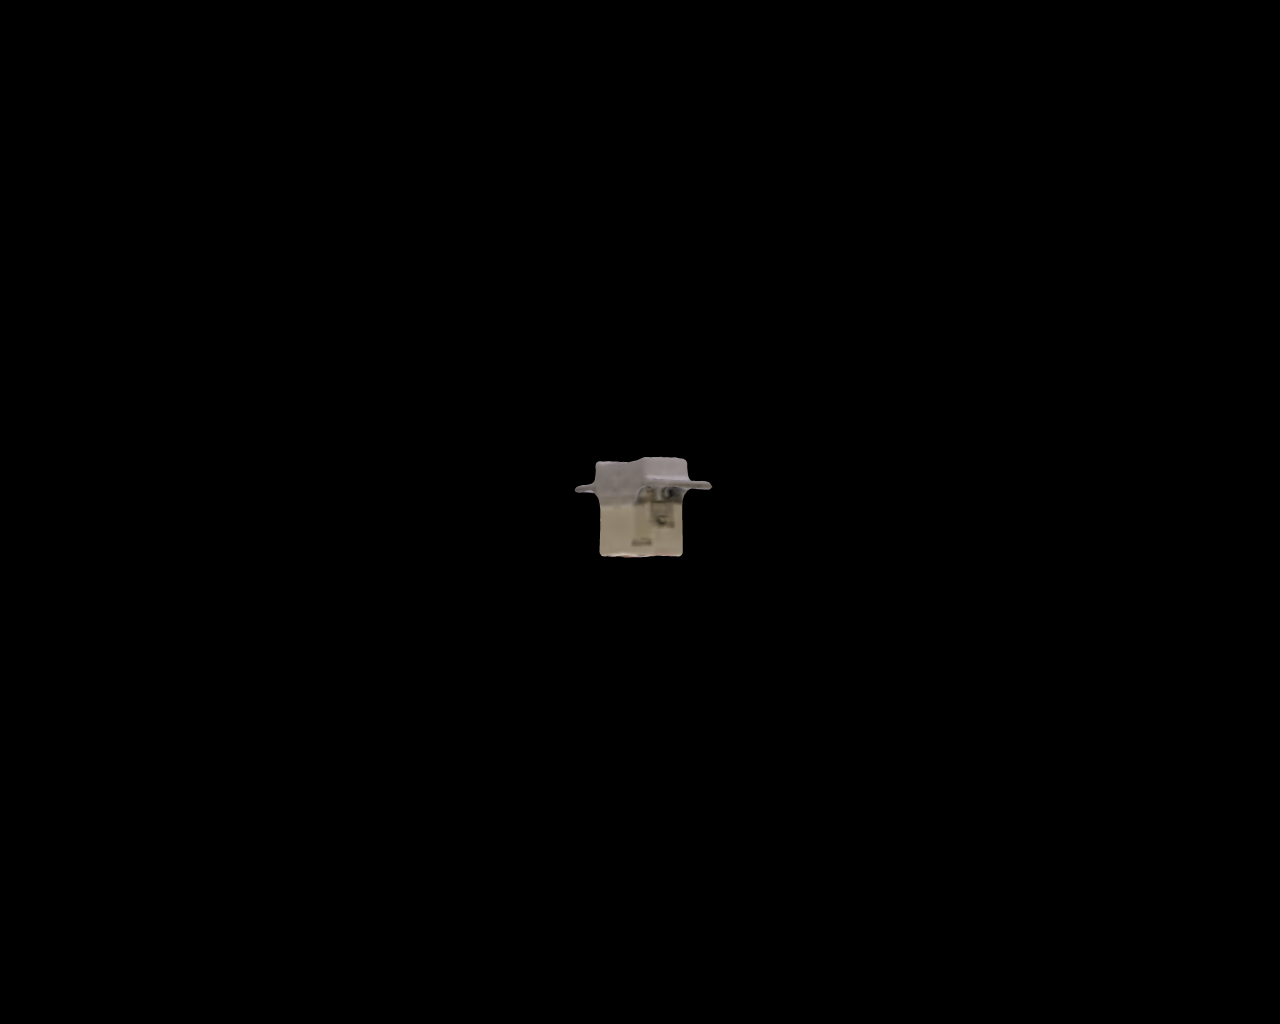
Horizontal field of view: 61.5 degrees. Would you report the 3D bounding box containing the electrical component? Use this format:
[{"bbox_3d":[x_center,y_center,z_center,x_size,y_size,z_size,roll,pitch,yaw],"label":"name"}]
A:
[{"bbox_3d":[0.001,-0.003,0.650,0.042,0.063,0.081,2,-3,-43],"label":"electrical component"}]
